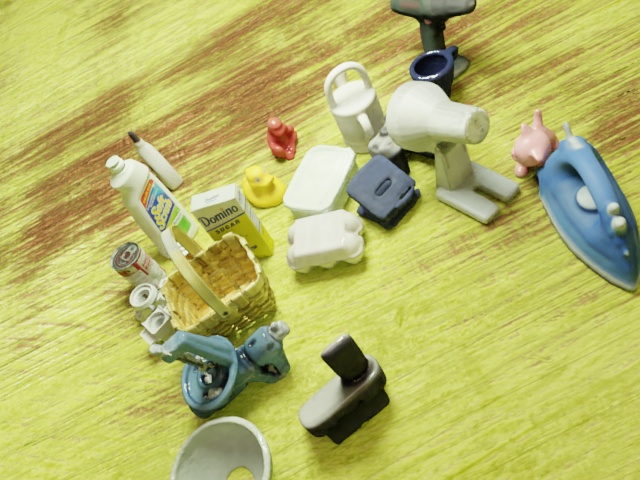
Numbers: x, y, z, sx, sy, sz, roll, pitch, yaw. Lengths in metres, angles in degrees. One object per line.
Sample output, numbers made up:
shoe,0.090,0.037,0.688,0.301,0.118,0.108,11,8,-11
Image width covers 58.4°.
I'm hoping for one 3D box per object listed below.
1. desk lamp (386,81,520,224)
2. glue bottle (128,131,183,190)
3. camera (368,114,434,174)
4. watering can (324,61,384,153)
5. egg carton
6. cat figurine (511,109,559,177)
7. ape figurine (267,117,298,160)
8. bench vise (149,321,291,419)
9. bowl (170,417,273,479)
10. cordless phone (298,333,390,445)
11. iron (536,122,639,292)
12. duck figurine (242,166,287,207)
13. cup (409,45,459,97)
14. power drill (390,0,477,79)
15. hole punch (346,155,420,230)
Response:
desk lamp,0.229,-0.163,0.991,0.118,0.214,0.202,-46,51,-12
glue bottle,-0.385,-0.188,1.313,0.077,0.174,0.037,30,72,37
camera,0.184,-0.196,1.110,0.136,0.101,0.143,26,70,36
watering can,0.064,-0.280,1.164,0.101,0.195,0.172,-43,50,-10
egg carton,0.010,0.004,1.063,0.150,0.070,0.107,-13,52,15
cat figurine,0.372,-0.169,0.995,0.067,0.118,0.128,7,59,28
ape figurine,-0.089,-0.232,1.265,0.078,0.092,0.076,-46,51,-12
bench vise,-0.159,0.177,0.912,0.207,0.220,0.121,-47,51,-13
bowl,-0.137,0.360,0.865,0.167,0.075,0.167,-12,52,16
cordless phone,0.017,0.208,0.834,0.148,0.186,0.093,-42,50,-8
iron,0.423,-0.059,0.876,0.118,0.142,0.258,-20,50,10
duck figurine,-0.128,-0.122,1.206,0.104,0.086,0.077,17,64,33
cup,0.248,-0.339,1.190,0.118,0.095,0.091,-42,50,-9
power drill,0.247,-0.440,1.190,0.076,0.209,0.228,-43,50,-10
hole punch,0.120,-0.091,1.069,0.100,0.091,0.109,31,73,37
